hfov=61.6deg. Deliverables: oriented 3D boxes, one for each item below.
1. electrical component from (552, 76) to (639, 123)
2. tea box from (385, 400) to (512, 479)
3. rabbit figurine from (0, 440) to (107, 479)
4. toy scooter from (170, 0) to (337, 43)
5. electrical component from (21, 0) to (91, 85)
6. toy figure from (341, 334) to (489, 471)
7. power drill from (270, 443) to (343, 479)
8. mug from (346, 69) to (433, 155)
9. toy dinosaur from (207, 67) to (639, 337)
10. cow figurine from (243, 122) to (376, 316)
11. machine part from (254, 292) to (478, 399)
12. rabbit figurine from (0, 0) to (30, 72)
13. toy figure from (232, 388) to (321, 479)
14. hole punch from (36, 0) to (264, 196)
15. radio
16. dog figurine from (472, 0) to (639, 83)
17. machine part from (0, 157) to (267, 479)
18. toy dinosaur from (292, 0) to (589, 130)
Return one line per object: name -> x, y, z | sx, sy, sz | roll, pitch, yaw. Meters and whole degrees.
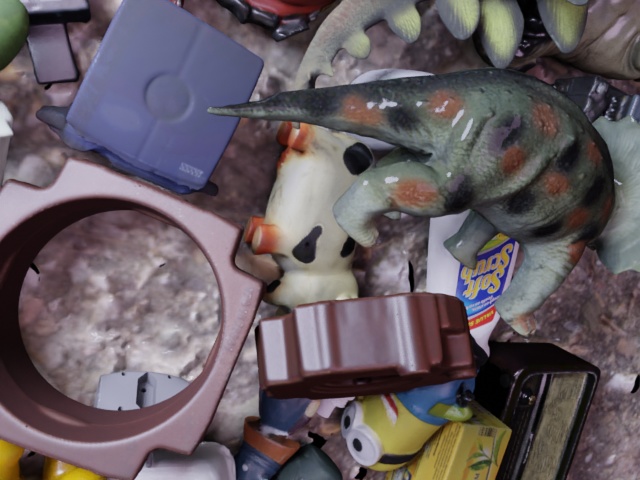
electrical component -> 0.278, -0.119, 0.545 | 0.115, 0.134, 0.058 | 12, 97, -25
tea box -> 0.131, 0.258, 0.594 | 0.068, 0.098, 0.169 | 15, 98, -24
rabbit figurine -> -0.258, 0.214, 0.438 | 0.162, 0.122, 0.173 | -33, 128, -17
toy scooter -> -0.067, -0.214, 0.421 | 0.184, 0.075, 0.135 | 22, 93, -21
electrical component -> -0.208, -0.176, 0.390 | 0.075, 0.048, 0.119 | -9, 104, -19
toy figure -> 0.097, 0.165, 0.544 | 0.089, 0.082, 0.180 | 35, 108, -17
power drill -> -0.039, 0.341, 0.563 | 0.232, 0.086, 0.207 | -47, 106, -8
mug -> 0.087, -0.114, 0.486 | 0.109, 0.107, 0.080 | -3, 105, -18
toy dinosaur -> 0.139, -0.054, 0.402 | 0.404, 0.131, 0.192 | 25, 115, -35
cow figurine -> -0.001, -0.001, 0.494 | 0.127, 0.085, 0.194 | 15, 95, -17
machine part -> 0.033, 0.092, 0.428 | 0.179, 0.179, 0.056 | 4, 67, -22
rabbit figurine -> -0.264, -0.142, 0.337 | 0.159, 0.121, 0.170 | 12, 130, 17
toy figure -> -0.040, 0.176, 0.526 | 0.057, 0.064, 0.154 | 23, 92, -32
hole punch -> -0.115, -0.106, 0.398 | 0.142, 0.092, 0.116 | 26, 68, -28
radio -> 0.231, 0.237, 0.640 | 0.131, 0.073, 0.229 | 10, 97, -24
dog figurine -> 0.259, -0.199, 0.551 | 0.190, 0.121, 0.172 | -32, 109, 3
machine part -> -0.158, 0.056, 0.410 | 0.201, 0.087, 0.201 | 23, 83, -6
toy dinosaur -> 0.156, -0.247, 0.431 | 0.471, 0.105, 0.198 | -29, 75, -3
